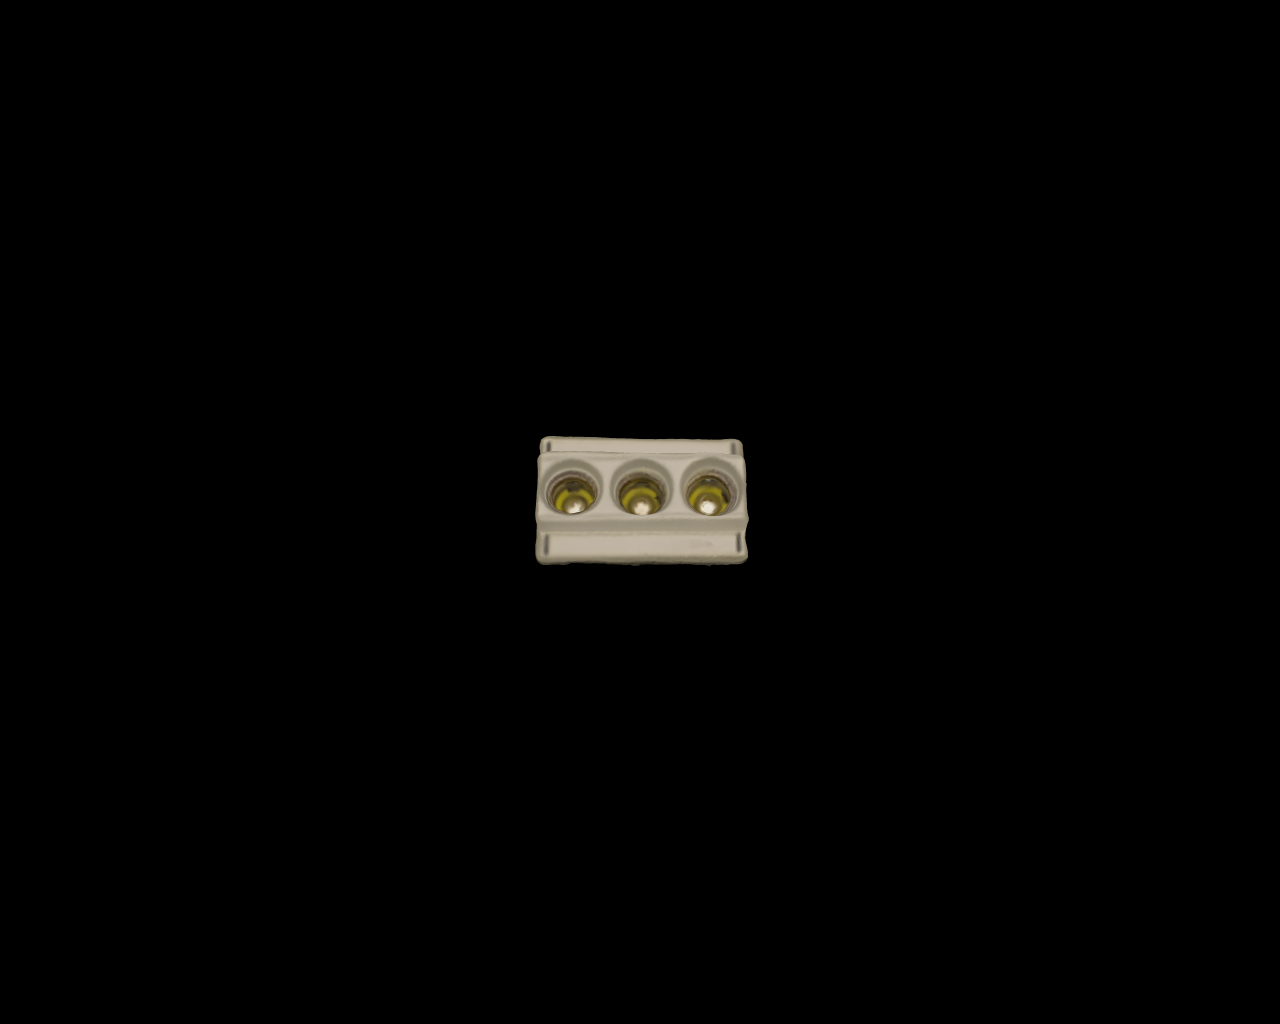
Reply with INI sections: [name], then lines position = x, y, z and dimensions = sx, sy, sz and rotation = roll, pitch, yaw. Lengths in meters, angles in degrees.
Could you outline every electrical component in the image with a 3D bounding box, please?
[electrical component]
position = 0.001, -0.003, 0.650
dimensions = 0.121, 0.079, 0.063
rotation = 0, -25, 0
